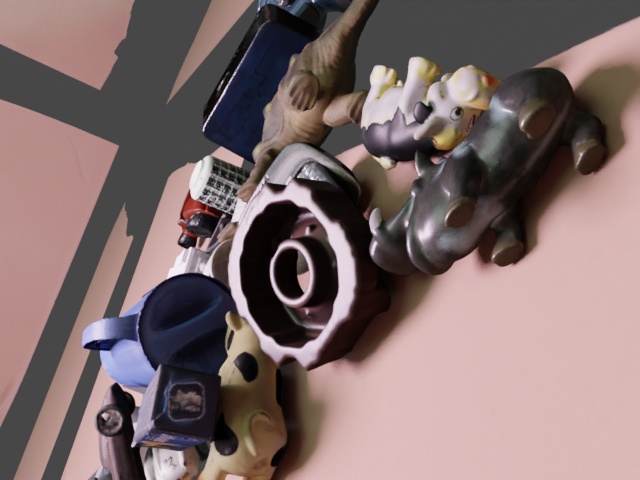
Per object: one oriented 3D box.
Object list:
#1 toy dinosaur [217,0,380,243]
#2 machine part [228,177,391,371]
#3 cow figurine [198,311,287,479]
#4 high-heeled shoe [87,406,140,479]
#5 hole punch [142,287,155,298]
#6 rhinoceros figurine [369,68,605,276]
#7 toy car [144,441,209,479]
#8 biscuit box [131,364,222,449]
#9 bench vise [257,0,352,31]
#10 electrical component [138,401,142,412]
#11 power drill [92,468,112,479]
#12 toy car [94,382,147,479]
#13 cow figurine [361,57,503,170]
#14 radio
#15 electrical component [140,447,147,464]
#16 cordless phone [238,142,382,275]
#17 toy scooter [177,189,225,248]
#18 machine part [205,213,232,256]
[{"bbox_3d":[-0.008,-0.188,0.698,0.471,0.105,0.199,-53,25,16],"label":"toy dinosaur"},{"bbox_3d":[-0.015,0.030,0.510,0.180,0.056,0.179,3,94,44],"label":"machine part"},{"bbox_3d":[-0.075,0.150,0.568,0.127,0.085,0.195,-58,24,30],"label":"cow figurine"},{"bbox_3d":[-0.329,0.403,0.893,0.145,0.086,0.248,-6,80,27],"label":"high-heeled shoe"},{"bbox_3d":[-0.224,0.126,0.885,0.142,0.092,0.115,-24,81,48],"label":"hole punch"},{"bbox_3d":[0.106,-0.041,0.391,0.190,0.073,0.112,-51,31,28],"label":"rhinoceros figurine"},{"bbox_3d":[-0.199,0.251,0.726,0.073,0.056,0.202,-38,30,1],"label":"toy car"},{"bbox_3d":[-0.156,0.183,0.565,0.202,0.059,0.063,133,147,-58],"label":"biscuit box"},{"bbox_3d":[-0.026,-0.410,0.893,0.223,0.129,0.241,-57,33,17],"label":"bench vise"},{"bbox_3d":[-0.254,0.262,0.854,0.075,0.047,0.119,-33,42,49],"label":"electrical component"},{"bbox_3d":[-0.289,0.432,0.759,0.232,0.086,0.207,-46,42,42],"label":"power drill"},{"bbox_3d":[-0.249,0.284,0.682,0.089,0.053,0.202,173,83,-80],"label":"toy car"},{"bbox_3d":[0.091,-0.107,0.480,0.098,0.068,0.167,-70,22,6],"label":"cow figurine"},{"bbox_3d":[-0.084,-0.236,0.843,0.229,0.131,0.073,-52,32,29],"label":"radio"},{"bbox_3d":[-0.229,0.316,0.774,0.078,0.045,0.102,-28,40,11],"label":"electrical component"},{"bbox_3d":[-0.002,-0.001,0.573,0.146,0.088,0.184,-54,46,24],"label":"cordless phone"},{"bbox_3d":[-0.227,-0.062,1.042,0.184,0.075,0.135,-26,46,60],"label":"toy scooter"},{"bbox_3d":[-0.164,0.009,0.904,0.084,0.039,0.139,-51,28,18],"label":"machine part"}]
